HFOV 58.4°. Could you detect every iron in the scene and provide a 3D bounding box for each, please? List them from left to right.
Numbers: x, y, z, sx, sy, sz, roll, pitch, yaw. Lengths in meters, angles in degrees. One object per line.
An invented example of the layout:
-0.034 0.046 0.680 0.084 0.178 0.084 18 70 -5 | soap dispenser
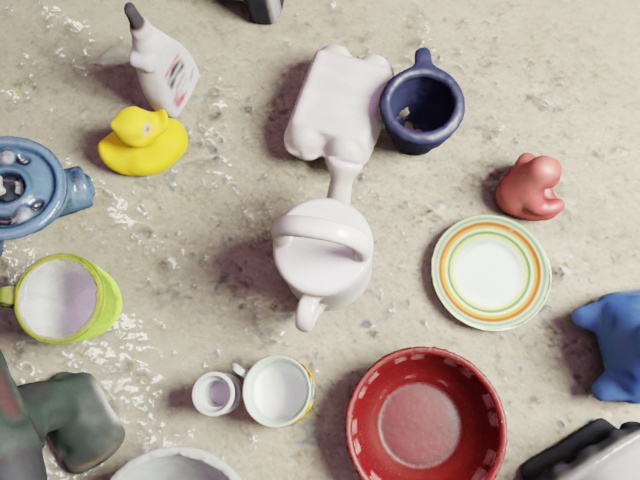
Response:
0.397 0.088 0.559 0.258 0.141 0.118 -11 76 0 | iron

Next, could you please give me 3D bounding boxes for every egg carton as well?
0.025 -0.155 0.676 0.107 0.069 0.150 16 78 7 | egg carton

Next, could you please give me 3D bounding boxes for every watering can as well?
0.003 0.002 0.574 0.101 0.194 0.173 -8 76 1 | watering can

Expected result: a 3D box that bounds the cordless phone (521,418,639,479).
0.268 0.228 0.509 0.147 0.185 0.094 -34 77 -5 | cordless phone

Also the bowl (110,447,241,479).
-0.138 0.290 0.573 0.167 0.075 0.167 -1 76 3 | bowl

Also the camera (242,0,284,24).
-0.109 -0.363 0.718 0.136 0.101 0.143 8 77 5 | camera

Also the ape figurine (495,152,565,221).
0.237 -0.063 0.630 0.076 0.092 0.078 -6 76 2 | ape figurine

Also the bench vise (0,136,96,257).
-0.364 -0.037 0.590 0.207 0.220 0.121 -41 77 -7 | bench vise

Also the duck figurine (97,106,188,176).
-0.216 -0.123 0.673 0.104 0.086 0.077 -18 76 -1 | duck figurine

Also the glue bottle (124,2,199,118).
-0.185 -0.208 0.647 0.037 0.173 0.078 19 78 8 | glue bottle

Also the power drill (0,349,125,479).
-0.268 0.181 0.537 0.075 0.208 0.229 -36 77 -6 | power drill

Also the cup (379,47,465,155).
0.112 -0.149 0.657 0.091 0.095 0.118 1 76 4 | cup
